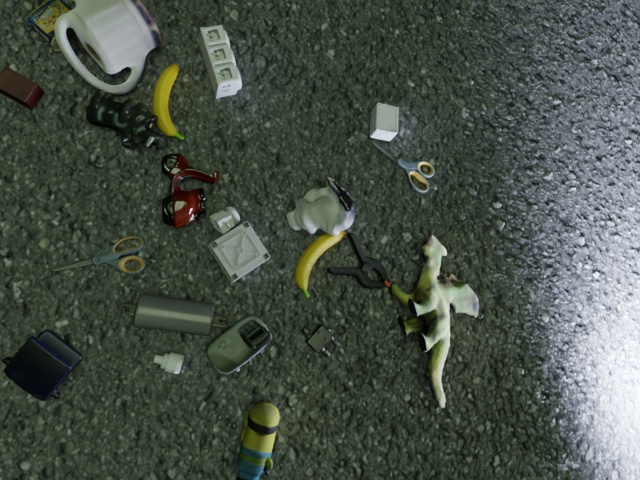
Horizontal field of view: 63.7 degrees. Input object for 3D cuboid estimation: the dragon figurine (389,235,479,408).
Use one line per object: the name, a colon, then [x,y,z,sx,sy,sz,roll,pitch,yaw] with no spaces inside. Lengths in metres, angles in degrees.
dragon figurine: [0.324,0.191,1.332,0.244,0.411,0.121,-17,-3,-25]

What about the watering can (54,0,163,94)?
watering can: [-0.507,-0.510,1.175,0.227,0.341,0.104,-42,32,-23]

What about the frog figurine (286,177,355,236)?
frog figurine: [0.004,-0.065,1.294,0.158,0.138,0.123,-38,-11,18]
